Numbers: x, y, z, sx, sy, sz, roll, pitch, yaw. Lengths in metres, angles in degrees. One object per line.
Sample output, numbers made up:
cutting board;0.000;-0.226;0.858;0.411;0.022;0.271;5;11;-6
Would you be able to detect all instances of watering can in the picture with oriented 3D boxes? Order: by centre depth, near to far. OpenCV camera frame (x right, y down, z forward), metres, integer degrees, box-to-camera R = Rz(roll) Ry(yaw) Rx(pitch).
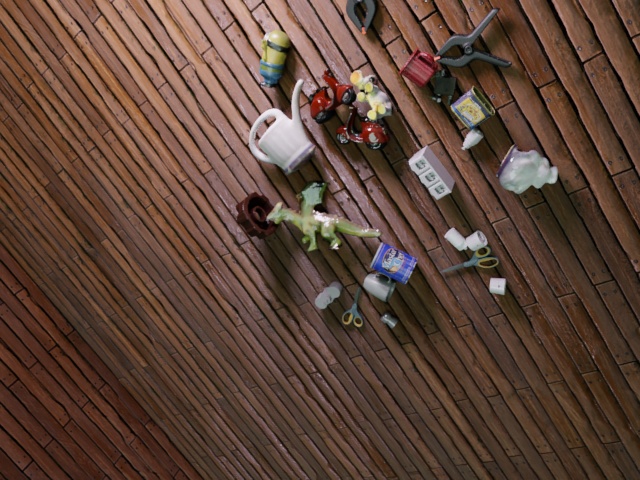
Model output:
watering can;-0.103;-0.359;1.738;0.223;0.106;0.342;45;129;-7

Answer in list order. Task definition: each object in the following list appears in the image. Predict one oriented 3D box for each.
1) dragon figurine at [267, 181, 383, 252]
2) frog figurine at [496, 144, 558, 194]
dragon figurine;0.006;-0.094;1.858;0.409;0.124;0.240;-10;105;17
frog figurine;0.615;-0.197;1.524;0.160;0.123;0.136;30;106;18
